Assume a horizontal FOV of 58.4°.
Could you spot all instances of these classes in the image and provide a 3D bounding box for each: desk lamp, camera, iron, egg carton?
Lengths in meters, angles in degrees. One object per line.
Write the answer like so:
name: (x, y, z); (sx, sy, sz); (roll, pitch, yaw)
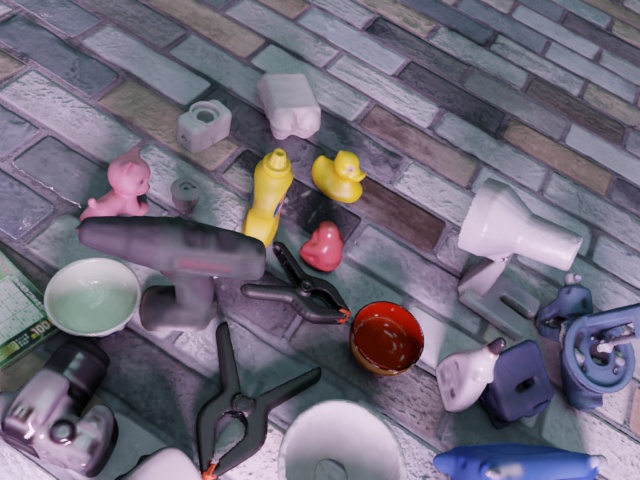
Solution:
desk lamp: (0.304, 0.026, 0.922); (0.203, 0.213, 0.118); (35, 54, 10)
camera: (-0.303, 0.192, 0.692); (0.143, 0.101, 0.137); (24, 52, 1)
iron: (0.291, 0.311, 0.761); (0.259, 0.141, 0.118); (-1, 56, -17)
egg carton: (-0.060, -0.262, 1.106); (0.107, 0.069, 0.150); (-9, 59, -22)

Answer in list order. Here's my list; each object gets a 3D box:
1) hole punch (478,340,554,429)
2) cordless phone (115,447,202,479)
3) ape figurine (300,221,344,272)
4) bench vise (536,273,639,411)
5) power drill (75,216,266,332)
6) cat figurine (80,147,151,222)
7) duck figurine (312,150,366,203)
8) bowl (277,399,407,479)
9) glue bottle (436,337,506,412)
hole punch: (0.297, 0.216, 0.862); (0.109, 0.091, 0.101); (-19, 63, -27)
cordless phone: (-0.191, 0.282, 0.609); (0.094, 0.185, 0.148); (39, 54, 13)
ape figurine: (0.008, 0.003, 0.925); (0.078, 0.092, 0.076); (-9, 59, -22)
bench vise: (0.419, 0.133, 0.877); (0.122, 0.219, 0.207); (-9, 59, -22)
power drill: (-0.193, 0.045, 0.762); (0.230, 0.208, 0.075); (2, 55, -16)
cat figurine: (-0.305, -0.079, 0.872); (0.067, 0.117, 0.128); (34, 53, 8)
duck figurine: (0.038, -0.126, 1.029); (0.104, 0.086, 0.078); (36, 54, 10)
bowl: (0.022, 0.297, 0.732); (0.167, 0.074, 0.167); (8, 54, -11)
glue bottle: (0.218, 0.181, 0.811); (0.037, 0.173, 0.078); (2, 55, -15)
